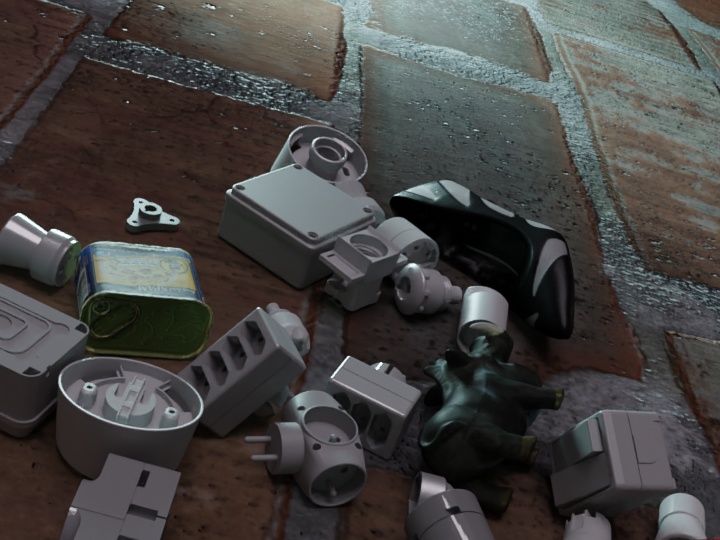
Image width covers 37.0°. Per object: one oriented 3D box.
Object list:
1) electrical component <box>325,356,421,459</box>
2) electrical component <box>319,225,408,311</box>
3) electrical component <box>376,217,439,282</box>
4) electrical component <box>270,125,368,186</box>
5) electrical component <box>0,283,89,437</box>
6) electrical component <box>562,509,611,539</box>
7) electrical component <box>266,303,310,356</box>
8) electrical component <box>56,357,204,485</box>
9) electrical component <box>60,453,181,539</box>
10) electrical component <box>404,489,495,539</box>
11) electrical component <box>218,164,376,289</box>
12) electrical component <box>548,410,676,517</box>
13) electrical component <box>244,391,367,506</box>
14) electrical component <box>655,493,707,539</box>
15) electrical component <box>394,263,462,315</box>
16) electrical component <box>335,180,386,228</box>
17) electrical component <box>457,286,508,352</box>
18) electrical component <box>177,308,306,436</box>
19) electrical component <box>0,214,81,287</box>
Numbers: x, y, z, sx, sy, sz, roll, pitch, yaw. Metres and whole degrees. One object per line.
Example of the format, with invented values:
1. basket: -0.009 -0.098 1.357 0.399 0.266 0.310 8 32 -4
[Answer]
1. electrical component: 0.013 0.099 0.849 0.066 0.047 0.076 25 32 11
2. electrical component: 0.000 0.000 0.985 0.042 0.063 0.081 39 36 27
3. electrical component: 0.042 -0.019 1.049 0.055 0.055 0.047 -5 35 -35
4. electrical component: -0.043 -0.107 1.157 0.099 0.064 0.099 14 44 -14
5. electrical component: -0.258 0.058 0.754 0.113 0.057 0.078 24 31 8
6. electrical component: 0.164 0.201 0.779 0.040 0.040 0.046 23 26 6
7. electrical component: -0.065 0.049 0.899 0.035 0.035 0.061 3 31 -26
8. electrical component: -0.160 0.098 0.737 0.099 0.064 0.099 14 31 -9
9. electrical component: -0.150 0.161 0.655 0.056 0.050 0.089 17 31 -5
10. electrical component: 0.064 0.185 0.734 0.055 0.055 0.047 2 38 -27
11. electrical component: -0.060 -0.044 1.029 0.109 0.056 0.109 33 33 22
12. electrical component: 0.184 0.151 0.823 0.061 0.096 0.061 6 62 -22
13. electrical component: -0.044 0.128 0.774 0.079 0.044 0.077 3 34 -24
14. electrical component: 0.247 0.201 0.824 0.044 0.044 0.065 23 26 7
15. electrical component: 0.067 0.021 1.010 0.062 0.048 0.048 8 31 -31
16. electrical component: -0.004 -0.059 1.097 0.045 0.045 0.055 -2 37 -31
17. electrical component: 0.115 0.044 0.999 0.043 0.043 0.081 19 30 0
18. electrical component: -0.078 0.085 0.804 0.075 0.083 0.047 45 8 -43
19. electrical component: -0.263 -0.016 0.881 0.055 0.045 0.045 23 31 5
